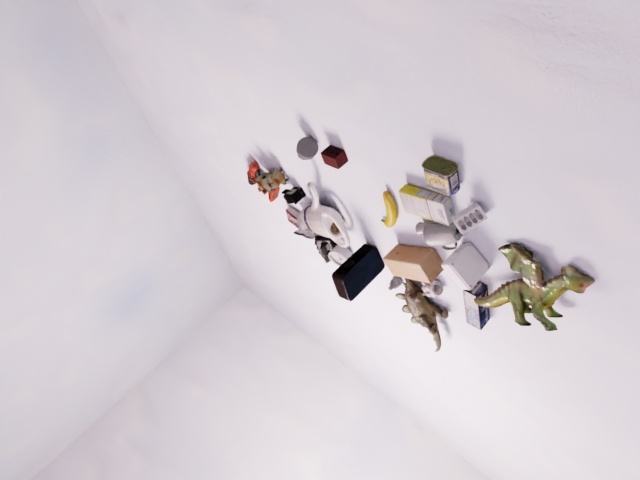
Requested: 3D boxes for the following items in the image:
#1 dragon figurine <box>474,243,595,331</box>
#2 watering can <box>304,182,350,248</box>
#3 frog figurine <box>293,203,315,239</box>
[{"bbox_3d":[0.576,0.118,1.471,0.410,0.123,0.240,6,114,56],"label":"dragon figurine"},{"bbox_3d":[0.007,-0.108,2.146,0.343,0.105,0.225,56,158,-23],"label":"watering can"},{"bbox_3d":[-0.047,-0.094,2.327,0.139,0.123,0.157,32,119,53],"label":"frog figurine"}]
